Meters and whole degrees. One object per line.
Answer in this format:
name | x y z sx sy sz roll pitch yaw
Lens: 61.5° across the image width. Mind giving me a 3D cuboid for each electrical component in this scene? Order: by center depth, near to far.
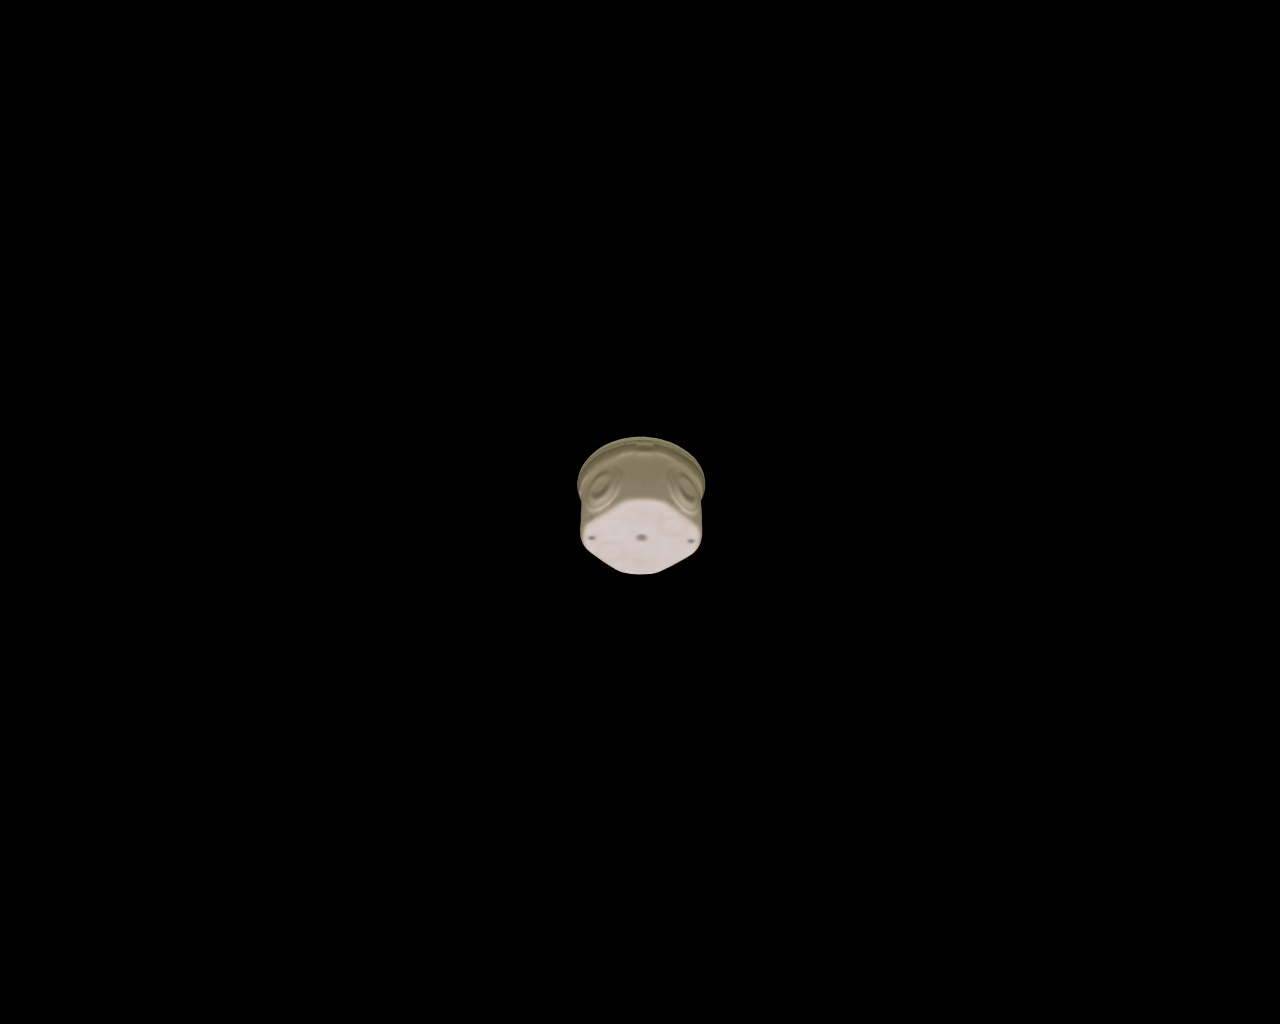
electrical component | 0.001 -0.003 0.650 0.080 0.051 0.080 0 -42 0
